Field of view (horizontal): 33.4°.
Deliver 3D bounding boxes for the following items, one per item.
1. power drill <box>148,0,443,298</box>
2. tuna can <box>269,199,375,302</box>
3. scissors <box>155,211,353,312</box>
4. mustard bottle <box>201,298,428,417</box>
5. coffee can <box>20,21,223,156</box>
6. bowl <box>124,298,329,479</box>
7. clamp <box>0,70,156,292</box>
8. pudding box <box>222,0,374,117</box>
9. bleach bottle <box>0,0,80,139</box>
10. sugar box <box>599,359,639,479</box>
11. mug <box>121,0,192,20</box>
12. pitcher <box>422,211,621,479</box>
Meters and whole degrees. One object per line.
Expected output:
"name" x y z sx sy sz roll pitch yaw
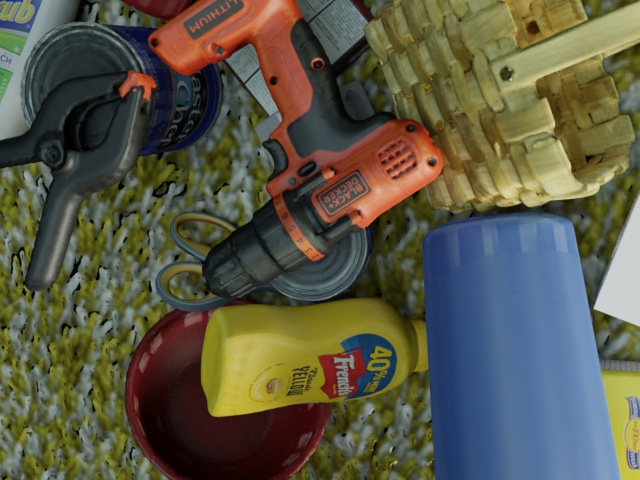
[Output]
"power drill" -0.037 -0.074 0.722 0.184 0.057 0.187 -32 88 10
"tuna can" -0.005 0.001 0.766 0.086 0.033 0.086 1 95 9
"scissors" -0.044 0.046 0.852 0.202 0.016 0.096 31 62 11
"mustard bottle" 0.010 0.086 0.811 0.191 0.058 0.096 -3 134 -19
"coffee can" -0.147 -0.113 0.818 0.103 0.140 0.103 3 100 16
"bowl" -0.077 0.129 0.856 0.162 0.055 0.162 5 67 -12
"clamp" -0.175 -0.047 0.741 0.172 0.039 0.120 -32 90 19
"pudding box" -0.020 -0.160 0.827 0.114 0.039 0.090 -40 83 16
"bleach bottle" -0.245 -0.211 0.876 0.103 0.068 0.251 24 102 12
"sugar box" 0.279 0.140 0.778 0.176 0.048 0.093 2 99 18
"mug" -0.134 -0.231 0.822 0.117 0.093 0.082 34 112 0
"pitcher" 0.134 0.108 0.759 0.149 0.144 0.243 -11 81 33
